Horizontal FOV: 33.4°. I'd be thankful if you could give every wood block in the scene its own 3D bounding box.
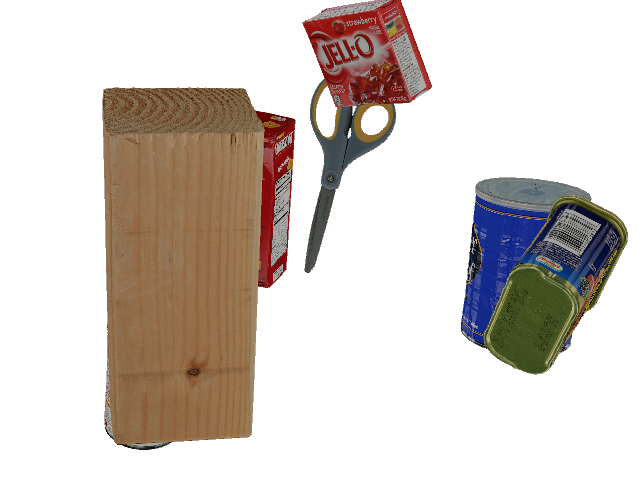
[{"bbox_3d":[-0.089,0.016,0.669,0.090,0.206,0.090,-1,25,-12],"label":"wood block"}]

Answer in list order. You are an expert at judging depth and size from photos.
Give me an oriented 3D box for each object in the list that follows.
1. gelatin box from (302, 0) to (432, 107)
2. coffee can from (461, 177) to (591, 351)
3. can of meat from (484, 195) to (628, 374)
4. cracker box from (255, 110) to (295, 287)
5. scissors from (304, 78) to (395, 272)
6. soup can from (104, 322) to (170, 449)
[{"bbox_3d":[0.034,-0.139,0.801,0.030,0.073,0.089,-36,25,-31],"label":"gelatin box"},{"bbox_3d":[0.186,0.022,0.976,0.103,0.140,0.103,3,16,-1],"label":"coffee can"},{"bbox_3d":[0.162,0.033,0.743,0.057,0.102,0.083,30,49,17],"label":"can of meat"},{"bbox_3d":[-0.123,-0.059,1.339,0.164,0.214,0.072,13,29,16],"label":"cracker box"},{"bbox_3d":[0.030,-0.068,1.067,0.096,0.202,0.016,-2,-11,1],"label":"scissors"},{"bbox_3d":[-0.142,0.112,0.875,0.068,0.102,0.068,6,29,-4],"label":"soup can"}]
